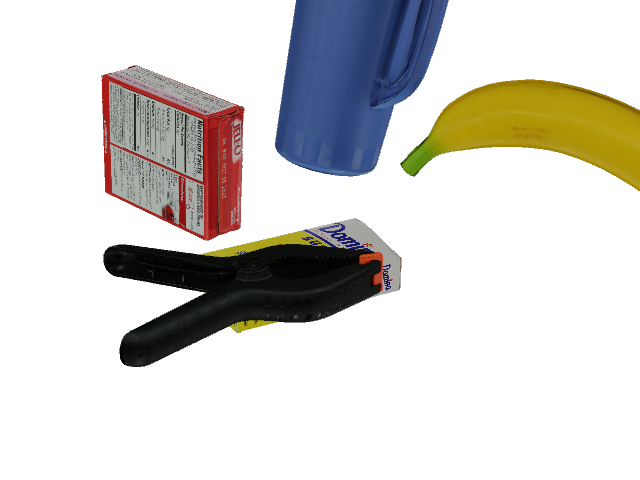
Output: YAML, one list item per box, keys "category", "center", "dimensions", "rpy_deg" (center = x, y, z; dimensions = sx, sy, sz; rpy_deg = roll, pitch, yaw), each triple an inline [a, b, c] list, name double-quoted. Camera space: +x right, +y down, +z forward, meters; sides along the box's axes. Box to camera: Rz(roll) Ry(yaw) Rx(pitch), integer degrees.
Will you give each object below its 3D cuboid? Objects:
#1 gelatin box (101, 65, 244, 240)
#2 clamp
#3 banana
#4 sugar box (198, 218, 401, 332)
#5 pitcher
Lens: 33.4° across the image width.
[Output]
- category: "gelatin box"
  center: [-0.082, -0.049, 0.592]
  dimensions: [0.089, 0.073, 0.030]
  rpy_deg: [24, 34, 33]
- category: "clamp"
  center: [-0.059, 0.030, 0.785]
  dimensions: [0.209, 0.036, 0.165]
  rpy_deg: [-9, 26, -19]
- category: "banana"
  center: [0.147, -0.046, 0.584]
  dimensions: [0.198, 0.070, 0.037]
  rpy_deg: [16, 19, 12]
- category: "sugar box"
  center: [-0.020, 0.030, 1.033]
  dimensions: [0.176, 0.048, 0.093]
  rpy_deg: [-16, 34, -22]
- category: "pitcher"
  center: [0.036, -0.189, 1.058]
  dimensions: [0.145, 0.243, 0.149]
  rpy_deg: [12, 18, -1]
